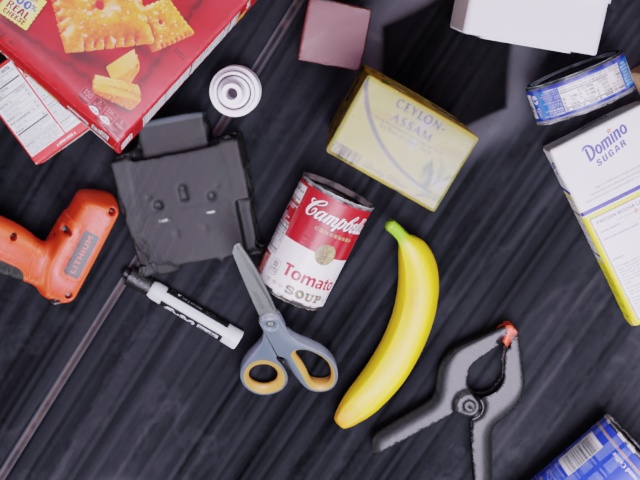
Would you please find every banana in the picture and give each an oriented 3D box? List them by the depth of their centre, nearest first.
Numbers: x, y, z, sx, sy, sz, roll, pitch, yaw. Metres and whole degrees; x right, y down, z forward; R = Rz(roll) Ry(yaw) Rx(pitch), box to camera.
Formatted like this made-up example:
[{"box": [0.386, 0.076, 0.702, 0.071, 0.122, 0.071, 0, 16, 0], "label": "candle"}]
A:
[{"box": [0.065, 0.078, 0.950, 0.069, 0.037, 0.198, 10, 102, -13], "label": "banana"}]

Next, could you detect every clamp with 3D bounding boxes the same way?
[{"box": [0.140, 0.157, 0.966, 0.120, 0.039, 0.171, 36, 100, -7], "label": "clamp"}]

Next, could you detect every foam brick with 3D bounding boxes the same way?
[{"box": [0.012, -0.170, 0.884, 0.053, 0.078, 0.051, 12, 100, -1], "label": "foam brick"}]

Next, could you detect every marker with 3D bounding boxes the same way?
[{"box": [-0.124, 0.060, 0.961, 0.121, 0.020, 0.020, 32, 100, -5], "label": "marker"}]

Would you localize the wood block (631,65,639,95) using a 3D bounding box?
[{"box": [0.326, -0.107, 0.826, 0.090, 0.206, 0.091, -27, 100, 6], "label": "wood block"}]

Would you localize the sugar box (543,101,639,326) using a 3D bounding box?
[{"box": [0.274, -0.023, 0.927, 0.093, 0.048, 0.176, -26, 96, 6], "label": "sugar box"}]

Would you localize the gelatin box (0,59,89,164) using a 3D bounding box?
[{"box": [-0.240, -0.122, 0.922, 0.073, 0.030, 0.089, -34, 99, 8], "label": "gelatin box"}]

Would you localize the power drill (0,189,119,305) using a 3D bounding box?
[{"box": [-0.267, -0.036, 0.887, 0.187, 0.057, 0.184, 23, 102, -31], "label": "power drill"}]

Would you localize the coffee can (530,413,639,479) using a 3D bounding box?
[{"box": [0.237, 0.238, 0.949, 0.140, 0.103, 0.103, -43, 98, 8], "label": "coffee can"}]

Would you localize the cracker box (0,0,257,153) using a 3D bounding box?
[{"box": [-0.154, -0.203, 0.858, 0.164, 0.072, 0.213, 42, 83, -7], "label": "cracker box"}]

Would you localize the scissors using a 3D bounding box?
[{"box": [-0.055, 0.079, 0.918, 0.096, 0.016, 0.201, -23, 132, 20], "label": "scissors"}]

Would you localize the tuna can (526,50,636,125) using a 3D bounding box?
[{"box": [0.215, -0.127, 0.886, 0.086, 0.086, 0.034, -22, 99, 5], "label": "tuna can"}]

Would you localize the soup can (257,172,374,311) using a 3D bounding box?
[{"box": [-0.006, 0.001, 0.923, 0.068, 0.068, 0.102, 26, 101, -4], "label": "soup can"}]
